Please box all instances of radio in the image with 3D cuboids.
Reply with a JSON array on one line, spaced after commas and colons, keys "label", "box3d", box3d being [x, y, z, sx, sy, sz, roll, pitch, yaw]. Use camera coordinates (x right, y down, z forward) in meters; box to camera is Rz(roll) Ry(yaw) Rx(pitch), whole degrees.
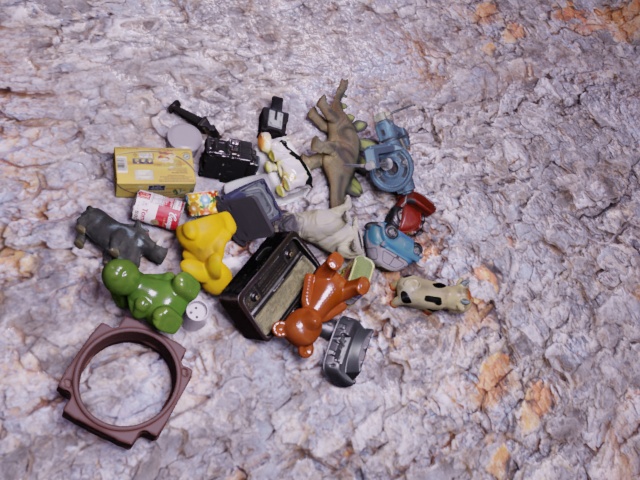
[{"label": "radio", "box3d": [-0.104, 0.092, 1.160, 0.229, 0.073, 0.131, -53, 124, -35]}]

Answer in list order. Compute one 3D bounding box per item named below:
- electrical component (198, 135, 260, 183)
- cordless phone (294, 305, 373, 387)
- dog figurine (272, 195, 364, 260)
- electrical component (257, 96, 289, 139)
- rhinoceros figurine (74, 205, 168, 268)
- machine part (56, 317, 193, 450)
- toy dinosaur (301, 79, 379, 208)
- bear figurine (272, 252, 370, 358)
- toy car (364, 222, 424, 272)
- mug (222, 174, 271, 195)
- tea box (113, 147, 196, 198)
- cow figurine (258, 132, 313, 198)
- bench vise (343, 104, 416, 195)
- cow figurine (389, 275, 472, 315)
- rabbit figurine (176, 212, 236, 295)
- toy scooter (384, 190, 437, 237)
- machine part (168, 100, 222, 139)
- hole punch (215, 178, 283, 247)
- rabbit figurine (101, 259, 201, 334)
[{"label": "electrical component", "box3d": [-0.212, -0.184, 1.261, 0.134, 0.115, 0.058, 7, 64, -18]}, {"label": "cordless phone", "box3d": [0.013, 0.224, 1.182, 0.184, 0.088, 0.146, 22, 56, 2]}, {"label": "dog figurine", "box3d": [-0.003, -0.007, 1.281, 0.121, 0.191, 0.172, -70, 143, -66]}, {"label": "electrical component", "box3d": [-0.122, -0.316, 1.405, 0.075, 0.047, 0.119, 9, 61, -19]}, {"label": "rhinoceros figurine", "box3d": [-0.411, 0.000, 1.112, 0.190, 0.073, 0.112, 28, 46, -6]}, {"label": "machine part", "box3d": [-0.355, 0.260, 0.989, 0.201, 0.087, 0.201, 30, 55, -6]}, {"label": "toy dinosaur", "box3d": [0.053, -0.212, 1.397, 0.198, 0.105, 0.471, 15, 70, -21]}, {"label": "bear figurine", "box3d": [-0.002, 0.139, 1.128, 0.120, 0.132, 0.196, 44, 51, -8]}, {"label": "toy car", "box3d": [0.170, 0.027, 1.334, 0.161, 0.109, 0.103, 34, 78, -18]}, {"label": "mug", "box3d": [-0.173, -0.099, 1.264, 0.107, 0.081, 0.109, -4, 101, -15]}, {"label": "tea box", "box3d": [-0.371, -0.151, 1.202, 0.169, 0.068, 0.098, -1, 66, -25]}, {"label": "cow figurine", "box3d": [-0.080, -0.188, 1.272, 0.098, 0.068, 0.167, -18, 75, -32]}, {"label": "bench vise", "box3d": [0.165, -0.214, 1.330, 0.240, 0.129, 0.223, -21, 104, -57]}, {"label": "cow figurine", "box3d": [0.280, 0.132, 1.303, 0.195, 0.127, 0.085, 15, 63, -13]}, {"label": "rabbit figurine", "box3d": [-0.227, 0.036, 1.125, 0.122, 0.162, 0.173, -14, 98, -2]}, {"label": "toy scooter", "box3d": [0.247, -0.074, 1.427, 0.135, 0.075, 0.184, 24, 53, -13]}, {"label": "machine part", "box3d": [-0.305, -0.293, 1.307, 0.139, 0.084, 0.039, 32, 92, 7]}, {"label": "hole punch", "box3d": [-0.156, -0.066, 1.204, 0.142, 0.116, 0.092, 63, 31, -30]}, {"label": "rabbit figurine", "box3d": [-0.342, 0.088, 1.035, 0.170, 0.159, 0.121, 40, 66, -28]}]
